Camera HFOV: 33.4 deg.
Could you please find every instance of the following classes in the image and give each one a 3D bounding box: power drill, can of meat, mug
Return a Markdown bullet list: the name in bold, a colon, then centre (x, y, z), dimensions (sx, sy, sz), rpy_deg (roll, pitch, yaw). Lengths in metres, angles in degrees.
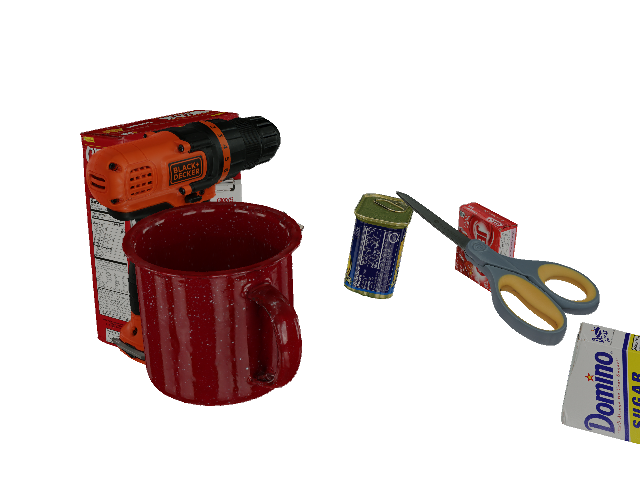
- **power drill**: centre (-0.103, -0.003, 0.863), dimensions (0.057, 0.188, 0.184), rpy_deg (18, 26, 41)
- **can of meat**: centre (0.060, 0.005, 1.110), dimensions (0.057, 0.084, 0.102), rpy_deg (12, 17, 6)
- **mug**: centre (-0.047, 0.038, 0.560), dimensions (0.093, 0.081, 0.117), rpy_deg (-20, 30, -35)

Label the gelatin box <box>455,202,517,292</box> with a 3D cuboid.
- **gelatin box**: centre (0.195, 0.008, 1.270), dimensions (0.030, 0.089, 0.073), rpy_deg (-17, 33, -29)

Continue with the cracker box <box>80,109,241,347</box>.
- **cracker box**: centre (-0.155, -0.015, 1.077), dimensions (0.072, 0.214, 0.163), rpy_deg (9, 19, 35)

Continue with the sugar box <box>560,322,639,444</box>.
- **sugar box**: centre (0.311, 0.140, 0.956), dimensions (0.176, 0.093, 0.048), rpy_deg (11, 23, 14)

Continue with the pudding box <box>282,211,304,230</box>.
- **pudding box**: centre (-0.071, 0.024, 1.295), dimensions (0.039, 0.090, 0.113), rpy_deg (34, 27, 2)

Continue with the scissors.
- **scissors**: centre (0.149, 0.011, 0.872), dimensions (0.096, 0.016, 0.202), rpy_deg (-11, 42, -22)
